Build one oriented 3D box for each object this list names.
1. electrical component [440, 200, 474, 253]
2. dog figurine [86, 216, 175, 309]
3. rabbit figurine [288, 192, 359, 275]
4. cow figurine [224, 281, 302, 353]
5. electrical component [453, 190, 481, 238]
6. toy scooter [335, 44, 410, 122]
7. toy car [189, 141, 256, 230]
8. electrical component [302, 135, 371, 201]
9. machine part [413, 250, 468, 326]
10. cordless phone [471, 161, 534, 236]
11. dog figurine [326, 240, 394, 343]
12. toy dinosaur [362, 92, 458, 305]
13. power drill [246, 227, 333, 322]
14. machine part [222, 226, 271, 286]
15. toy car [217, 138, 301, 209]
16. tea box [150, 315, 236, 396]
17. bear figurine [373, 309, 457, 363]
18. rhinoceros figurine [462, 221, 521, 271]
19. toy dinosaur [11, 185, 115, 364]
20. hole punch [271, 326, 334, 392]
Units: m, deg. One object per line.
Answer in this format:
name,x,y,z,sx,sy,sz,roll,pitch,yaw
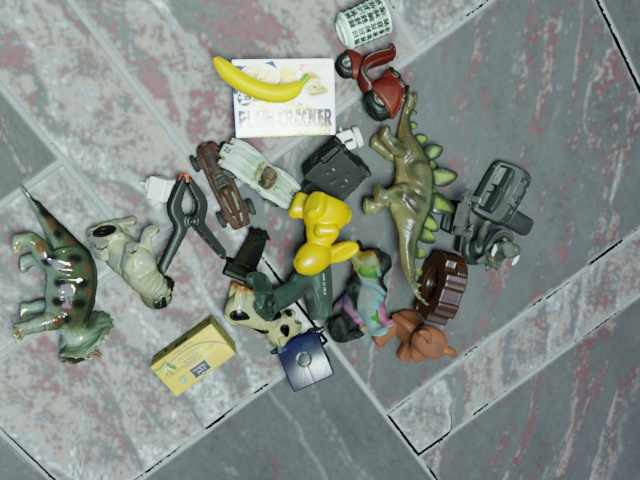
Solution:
electrical component,0.320,-0.032,1.270,0.048,0.075,0.119,6,104,-11
dog figurine,-0.411,0.061,1.163,0.173,0.121,0.190,19,129,27
rabbit figurine,-0.002,-0.003,1.153,0.162,0.122,0.173,27,73,-40
cow figurine,-0.127,0.179,1.228,0.195,0.086,0.127,21,89,-27
electrical component,0.327,-0.058,1.195,0.045,0.078,0.102,15,94,16
toy scooter,0.132,-0.351,1.156,0.135,0.075,0.184,-34,81,-8
toy car,-0.210,-0.116,1.172,0.089,0.053,0.202,-23,104,-7
electrical component,0.027,-0.143,1.181,0.114,0.058,0.134,37,113,-26
machine part,0.276,0.107,1.245,0.056,0.179,0.179,15,99,-11
cordless phone,0.468,-0.093,1.289,0.184,0.089,0.146,25,96,-25
dog figurine,0.086,0.114,1.244,0.192,0.108,0.219,-16,88,25
toy dinosaur,0.202,-0.094,1.199,0.198,0.105,0.471,6,90,-13
power drill,-0.059,0.078,1.187,0.207,0.086,0.231,-18,99,-47
machine part,-0.163,0.035,1.216,0.084,0.039,0.138,28,108,-10
toy car,-0.130,-0.140,1.153,0.201,0.056,0.073,35,73,-30
tea box,-0.289,0.263,1.234,0.169,0.068,0.098,-37,105,-1
bear figurine,0.222,0.241,1.251,0.120,0.196,0.132,33,96,-18
rhinoceros figurine,0.389,0.018,1.237,0.073,0.190,0.112,27,78,-11
toy dinosaur,-0.537,0.091,1.134,0.192,0.131,0.404,0,98,-23
hole punch,-0.036,0.284,1.274,0.142,0.092,0.115,-24,102,0
